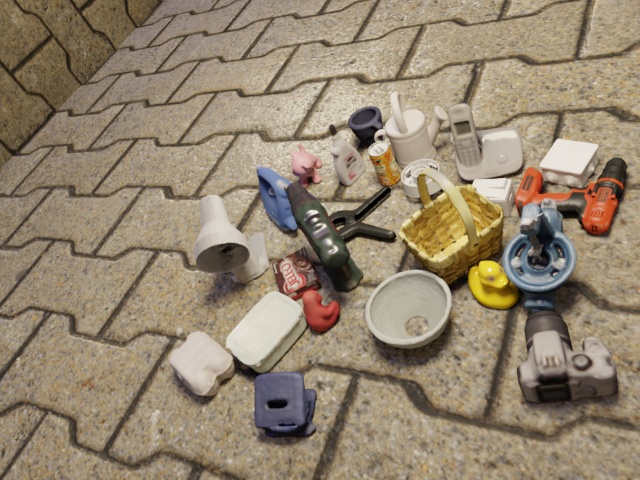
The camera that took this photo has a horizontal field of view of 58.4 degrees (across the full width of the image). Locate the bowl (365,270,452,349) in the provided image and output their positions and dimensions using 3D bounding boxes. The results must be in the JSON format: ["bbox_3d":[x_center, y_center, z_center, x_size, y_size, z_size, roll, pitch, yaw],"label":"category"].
[{"bbox_3d":[0.174,0.143,1.085,0.167,0.075,0.167,-16,44,16],"label":"bowl"}]

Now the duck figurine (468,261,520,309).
[{"bbox_3d":[0.316,0.071,1.064,0.077,0.086,0.104,-40,42,-10],"label":"duck figurine"}]

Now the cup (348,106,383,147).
[{"bbox_3d":[0.138,-0.287,1.509,0.092,0.095,0.117,-40,42,-10],"label":"cup"}]

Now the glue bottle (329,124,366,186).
[{"bbox_3d":[0.057,-0.220,1.431,0.037,0.174,0.078,23,64,42],"label":"glue bottle"}]

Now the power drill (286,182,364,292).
[{"bbox_3d":[0.011,0.004,1.212,0.075,0.209,0.229,-32,42,-1],"label":"power drill"}]

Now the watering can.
[{"bbox_3d":[0.215,-0.273,1.375,0.173,0.195,0.100,-27,42,5],"label":"watering can"}]

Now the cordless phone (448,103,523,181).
[{"bbox_3d":[0.359,-0.225,1.252,0.147,0.186,0.094,-11,45,21],"label":"cordless phone"}]

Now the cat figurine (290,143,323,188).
[{"bbox_3d":[-0.043,-0.205,1.516,0.067,0.118,0.127,-18,43,14],"label":"cat figurine"}]

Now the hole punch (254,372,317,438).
[{"bbox_3d":[-0.067,0.304,1.055,0.108,0.091,0.101,-10,45,21],"label":"hole punch"}]

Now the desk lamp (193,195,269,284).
[{"bbox_3d":[-0.212,0.009,1.332,0.118,0.214,0.203,-24,42,8],"label":"desk lamp"}]

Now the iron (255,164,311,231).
[{"bbox_3d":[-0.111,-0.132,1.466,0.119,0.142,0.257,-40,42,-10],"label":"iron"}]

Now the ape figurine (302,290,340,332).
[{"bbox_3d":[-0.006,0.139,1.180,0.077,0.092,0.076,15,58,39],"label":"ape figurine"}]

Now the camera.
[{"bbox_3d":[0.384,0.175,0.913,0.143,0.101,0.137,-12,45,20],"label":"camera"}]

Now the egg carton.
[{"bbox_3d":[-0.252,0.263,1.218,0.149,0.070,0.107,25,65,43],"label":"egg carton"}]

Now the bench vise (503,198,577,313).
[{"bbox_3d":[0.374,-0.005,1.004,0.121,0.220,0.207,-13,44,19],"label":"bench vise"}]
